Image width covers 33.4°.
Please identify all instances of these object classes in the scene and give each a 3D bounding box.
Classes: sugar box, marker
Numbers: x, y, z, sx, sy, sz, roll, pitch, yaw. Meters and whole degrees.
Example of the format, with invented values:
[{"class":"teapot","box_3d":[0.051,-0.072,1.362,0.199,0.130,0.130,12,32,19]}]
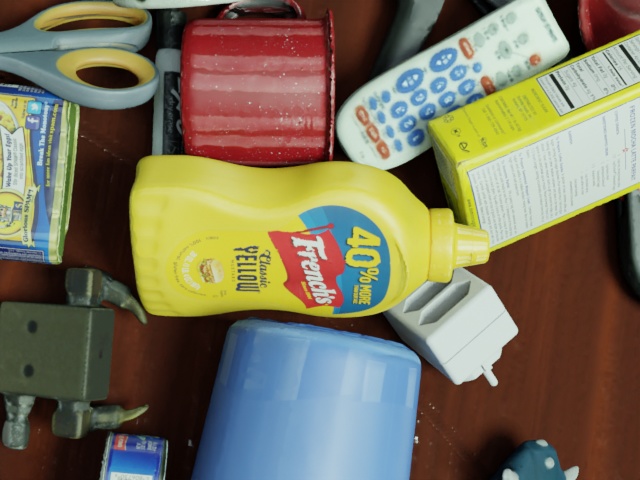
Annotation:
[{"class":"sugar box","box_3d":[0.154,-0.062,0.600,0.176,0.093,0.048,-25,54,-1]},{"class":"marker","box_3d":[-0.088,-0.078,0.622,0.020,0.020,0.121,2,87,-7]}]

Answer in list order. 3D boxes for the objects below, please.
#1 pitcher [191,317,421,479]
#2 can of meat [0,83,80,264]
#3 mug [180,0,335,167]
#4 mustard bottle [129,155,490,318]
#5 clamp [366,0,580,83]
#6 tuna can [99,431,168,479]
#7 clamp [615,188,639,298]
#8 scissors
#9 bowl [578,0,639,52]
[{"class":"pitcher","box_3d":[-0.008,0.169,0.560,0.149,0.145,0.243,11,83,-7]},{"class":"can of meat","box_3d":[-0.181,-0.038,0.591,0.084,0.057,0.102,5,86,-8]},{"class":"mug","box_3d":[-0.035,-0.092,0.601,0.081,0.093,0.117,0,62,-2]},{"class":"mustard bottle","box_3d":[-0.004,0.001,0.584,0.191,0.058,0.096,1,130,0]},{"class":"clamp","box_3d":[0.090,-0.154,0.639,0.164,0.036,0.210,-4,91,-8]},{"class":"tuna can","box_3d":[-0.103,0.148,0.575,0.033,0.086,0.086,7,86,-8]},{"class":"clamp","box_3d":[0.231,0.036,0.644,0.171,0.039,0.120,44,78,4]},{"class":"scissors","box_3d":[-0.174,-0.090,0.567,0.201,0.016,0.096,-20,54,-30]},{"class":"bowl","box_3d":[0.214,-0.163,0.623,0.162,0.055,0.162,-8,123,-12]}]
